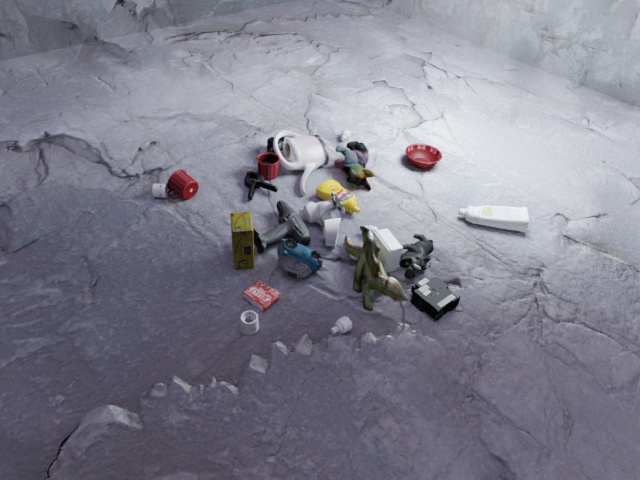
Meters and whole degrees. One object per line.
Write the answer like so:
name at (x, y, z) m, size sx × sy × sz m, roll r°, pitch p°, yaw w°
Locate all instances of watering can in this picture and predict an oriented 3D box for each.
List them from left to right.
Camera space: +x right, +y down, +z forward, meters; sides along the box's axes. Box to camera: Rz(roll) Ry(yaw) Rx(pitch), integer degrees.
watering can at (-0.060, -0.328, 2.125) m, size 0.225 × 0.101 × 0.354 m, roll -13°, pitch 59°, yaw -26°

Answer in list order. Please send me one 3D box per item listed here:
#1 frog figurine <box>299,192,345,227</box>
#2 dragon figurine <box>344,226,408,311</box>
frog figurine at (0.006, -0.094, 1.877) m, size 0.158 × 0.120 × 0.140 m, roll -31°, pitch 37°, yaw 13°
dragon figurine at (0.155, 0.056, 1.606) m, size 0.123 × 0.237 × 0.419 m, roll -16°, pitch 47°, yaw -16°
